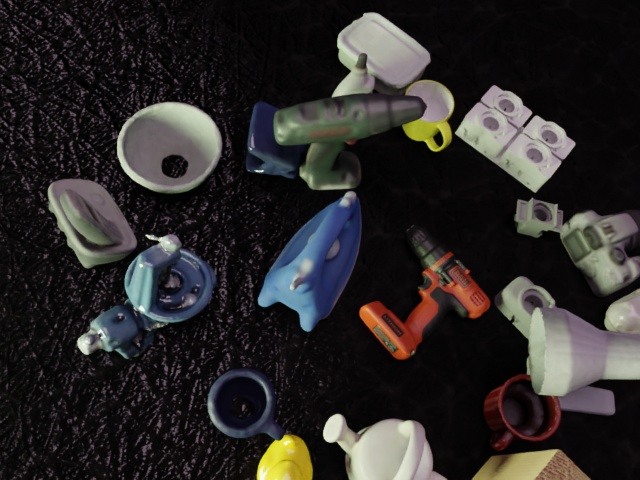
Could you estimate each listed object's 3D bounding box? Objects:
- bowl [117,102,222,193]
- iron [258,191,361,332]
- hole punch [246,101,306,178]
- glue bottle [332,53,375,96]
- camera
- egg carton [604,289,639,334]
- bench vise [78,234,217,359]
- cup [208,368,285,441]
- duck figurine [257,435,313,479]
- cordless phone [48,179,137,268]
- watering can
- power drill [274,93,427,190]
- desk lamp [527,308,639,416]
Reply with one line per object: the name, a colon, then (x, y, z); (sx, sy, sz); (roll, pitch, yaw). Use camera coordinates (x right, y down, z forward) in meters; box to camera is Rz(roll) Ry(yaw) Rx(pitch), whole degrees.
bowl: (-0.246, -0.142, 0.956); (0.167, 0.075, 0.167); (3, 67, -6)
iron: (0.008, 0.003, 0.891); (0.118, 0.141, 0.258); (28, 67, 5)
hole punch: (-0.073, -0.173, 0.982); (0.101, 0.091, 0.108); (7, 66, -4)
glue bottle: (0.062, -0.262, 0.993); (0.078, 0.173, 0.037); (6, 66, -4)
camera: (0.511, 0.004, 0.979); (0.137, 0.101, 0.143); (-18, 71, -14)
egg carton: (0.551, 0.131, 0.948); (0.150, 0.069, 0.107); (-24, 72, -16)
bench vise: (-0.230, 0.082, 0.784); (0.121, 0.220, 0.208); (31, 67, 6)
cup: (-0.098, 0.241, 0.802); (0.117, 0.095, 0.092); (37, 68, 9)
duck figurine: (-0.046, 0.319, 0.781); (0.077, 0.086, 0.104); (13, 66, -1)
cordless phone: (-0.348, -0.049, 0.843); (0.094, 0.185, 0.147); (-33, 75, -19)
watering can: (0.088, 0.287, 0.753); (0.173, 0.194, 0.101); (5, 67, -5)
power drill: (0.038, -0.163, 0.929); (0.230, 0.208, 0.075); (-4, 68, -9)
desk lamp: (0.377, 0.177, 0.827); (0.203, 0.213, 0.118); (8, 66, -4)
